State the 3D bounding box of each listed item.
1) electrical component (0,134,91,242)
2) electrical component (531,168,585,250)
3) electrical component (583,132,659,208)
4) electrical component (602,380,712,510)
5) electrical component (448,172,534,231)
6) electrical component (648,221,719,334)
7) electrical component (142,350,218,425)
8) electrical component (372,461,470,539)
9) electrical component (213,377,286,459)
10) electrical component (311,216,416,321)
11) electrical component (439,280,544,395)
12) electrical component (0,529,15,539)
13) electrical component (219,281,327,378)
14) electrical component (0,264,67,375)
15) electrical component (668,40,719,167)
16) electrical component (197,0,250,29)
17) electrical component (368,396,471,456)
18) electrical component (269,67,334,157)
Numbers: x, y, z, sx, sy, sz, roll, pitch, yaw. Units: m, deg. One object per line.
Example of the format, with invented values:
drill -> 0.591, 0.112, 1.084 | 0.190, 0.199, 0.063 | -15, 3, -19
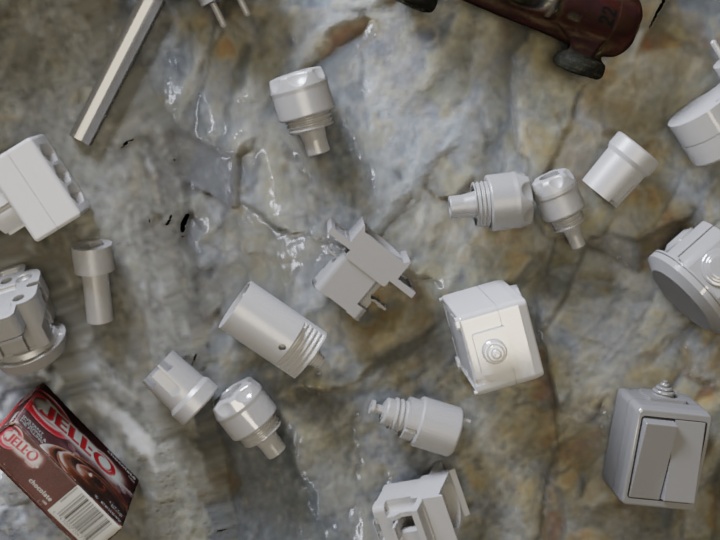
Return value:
electrical component -> -0.250, -0.051, 0.787 | 0.077, 0.047, 0.065 | -31, 102, 2
electrical component -> 0.156, -0.045, 0.825 | 0.035, 0.035, 0.061 | -25, 103, 1
electrical component -> 0.198, -0.076, 0.820 | 0.040, 0.040, 0.046 | 37, 102, -10
electrical component -> 0.237, 0.136, 0.852 | 0.062, 0.061, 0.096 | 7, 100, -5
electrical component -> 0.098, -0.051, 0.815 | 0.062, 0.043, 0.043 | -7, 101, -1
electrical component -> 0.263, 0.006, 0.820 | 0.051, 0.080, 0.080 | -42, 101, -1
electrical component -> -0.139, 0.090, 0.827 | 0.046, 0.040, 0.040 | 44, 95, -4
electrical component -> 0.047, 0.189, 0.845 | 0.064, 0.081, 0.042 | -13, 102, 22
electrical component -> -0.082, 0.118, 0.834 | 0.043, 0.043, 0.062 | -35, 102, 3
electrical component -> 0.000, 0.000, 0.818 | 0.081, 0.042, 0.063 | 38, 98, -10
electrical component -> 0.103, 0.049, 0.807 | 0.061, 0.096, 0.061 | -16, 101, -2
electrical component -> -0.281, 0.236, 0.838 | 0.047, 0.055, 0.055 | 37, 96, -13
electrical component -> -0.062, 0.049, 0.822 | 0.081, 0.043, 0.043 | 35, 97, -10
electrical component -> -0.252, 0.040, 0.794 | 0.058, 0.078, 0.057 | -17, 120, 0
electrical component -> 0.290, -0.147, 0.805 | 0.138, 0.052, 0.073 | -35, 101, 3
electrical component -> -0.106, -0.213, 0.767 | 0.077, 0.044, 0.079 | -26, 102, 1
electrical component -> 0.045, 0.118, 0.845 | 0.078, 0.040, 0.040 | 18, 99, -7
electrical component -> -0.039, -0.115, 0.792 | 0.043, 0.043, 0.062 | -17, 103, -1
